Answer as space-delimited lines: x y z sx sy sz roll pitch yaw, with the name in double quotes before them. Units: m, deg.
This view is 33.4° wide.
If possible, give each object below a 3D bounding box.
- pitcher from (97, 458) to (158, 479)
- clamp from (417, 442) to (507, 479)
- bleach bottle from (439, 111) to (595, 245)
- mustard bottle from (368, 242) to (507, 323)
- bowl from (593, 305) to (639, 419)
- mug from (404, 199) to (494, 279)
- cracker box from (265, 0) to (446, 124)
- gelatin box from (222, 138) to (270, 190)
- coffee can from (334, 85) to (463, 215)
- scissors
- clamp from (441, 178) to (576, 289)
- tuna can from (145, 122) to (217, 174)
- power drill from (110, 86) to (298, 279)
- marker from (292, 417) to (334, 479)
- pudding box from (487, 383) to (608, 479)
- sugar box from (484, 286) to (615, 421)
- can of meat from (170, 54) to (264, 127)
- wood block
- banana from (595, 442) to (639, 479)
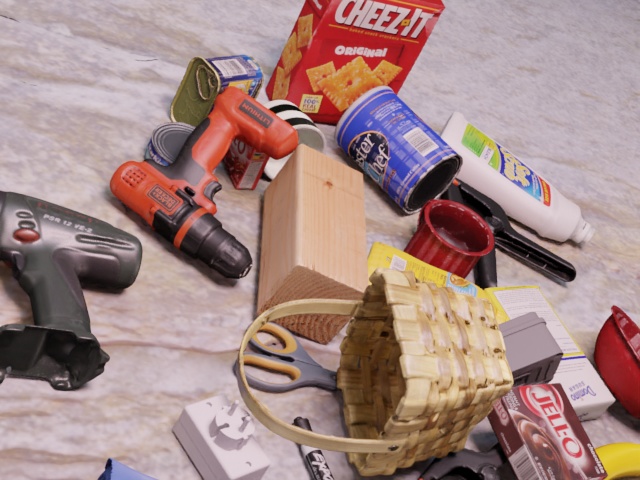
"pitcher" -0.079 0.275 0.808 0.242 0.145 0.149 23 72 -13
"clamp" 0.173 0.252 1.066 0.171 0.039 0.120 -9 52 -28
"bleach bottle" 0.270 -0.075 1.484 0.251 0.068 0.102 32 37 -1
"mustard bottle" 0.135 0.072 1.217 0.191 0.058 0.096 23 32 1
"bowl" 0.373 0.158 1.261 0.162 0.055 0.162 45 20 -21
"mug" 0.146 0.003 1.297 0.093 0.082 0.117 3 45 -30
"cracker box" 0.044 -0.252 1.412 0.163 0.214 0.072 5 44 -29
"gelatin box" -0.093 -0.117 1.286 0.030 0.073 0.089 0 47 -32
"coffee can" 0.101 -0.117 1.388 0.102 0.103 0.140 -21 60 -45
"scissors" 0.003 0.131 1.113 0.201 0.016 0.096 9 42 -25
"clamp" 0.217 -0.005 1.389 0.164 0.036 0.210 -15 53 -42
"tuna can" -0.161 -0.098 1.253 0.086 0.034 0.086 18 39 -15
"power drill" -0.108 -0.067 1.175 0.184 0.057 0.187 37 66 8
"marker" 0.001 0.219 1.009 0.020 0.020 0.121 0 46 -33
"pudding box" 0.228 0.203 1.085 0.089 0.039 0.113 -1 55 -32
"sugar box" 0.259 0.133 1.253 0.093 0.048 0.176 -1 51 -34
"can of meat" -0.125 -0.179 1.315 0.083 0.102 0.057 -16 57 -46
"wood block" -0.007 0.001 1.184 0.090 0.090 0.206 25 37 -20
"banana" 0.318 0.257 1.161 0.197 0.037 0.069 -17 76 -42
